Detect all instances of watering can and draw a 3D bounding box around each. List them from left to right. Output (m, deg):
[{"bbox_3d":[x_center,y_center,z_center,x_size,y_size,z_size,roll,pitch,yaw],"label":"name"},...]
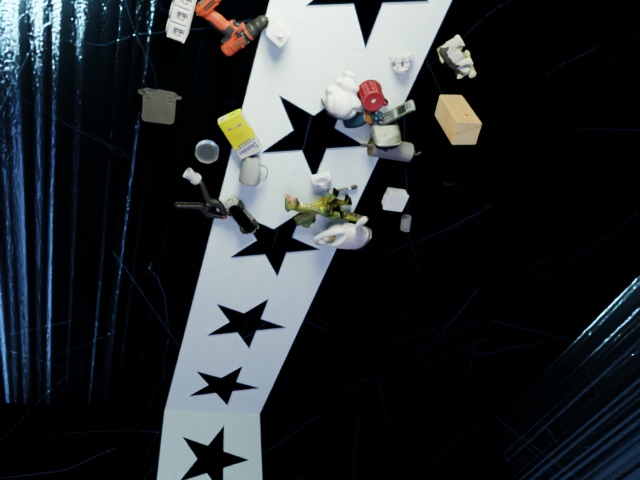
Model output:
[{"bbox_3d":[0.130,-0.027,2.161,0.224,0.105,0.344,5,162,-42],"label":"watering can"}]

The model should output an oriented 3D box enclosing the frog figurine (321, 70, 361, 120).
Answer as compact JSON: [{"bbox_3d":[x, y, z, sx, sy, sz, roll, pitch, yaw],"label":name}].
[{"bbox_3d":[0.087,-0.502,1.797,0.137,0.125,0.156,33,133,-10],"label":"frog figurine"}]

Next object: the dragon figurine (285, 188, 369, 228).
[{"bbox_3d":[0.007,-0.109,2.161,0.241,0.124,0.406,-18,151,32],"label":"dragon figurine"}]
